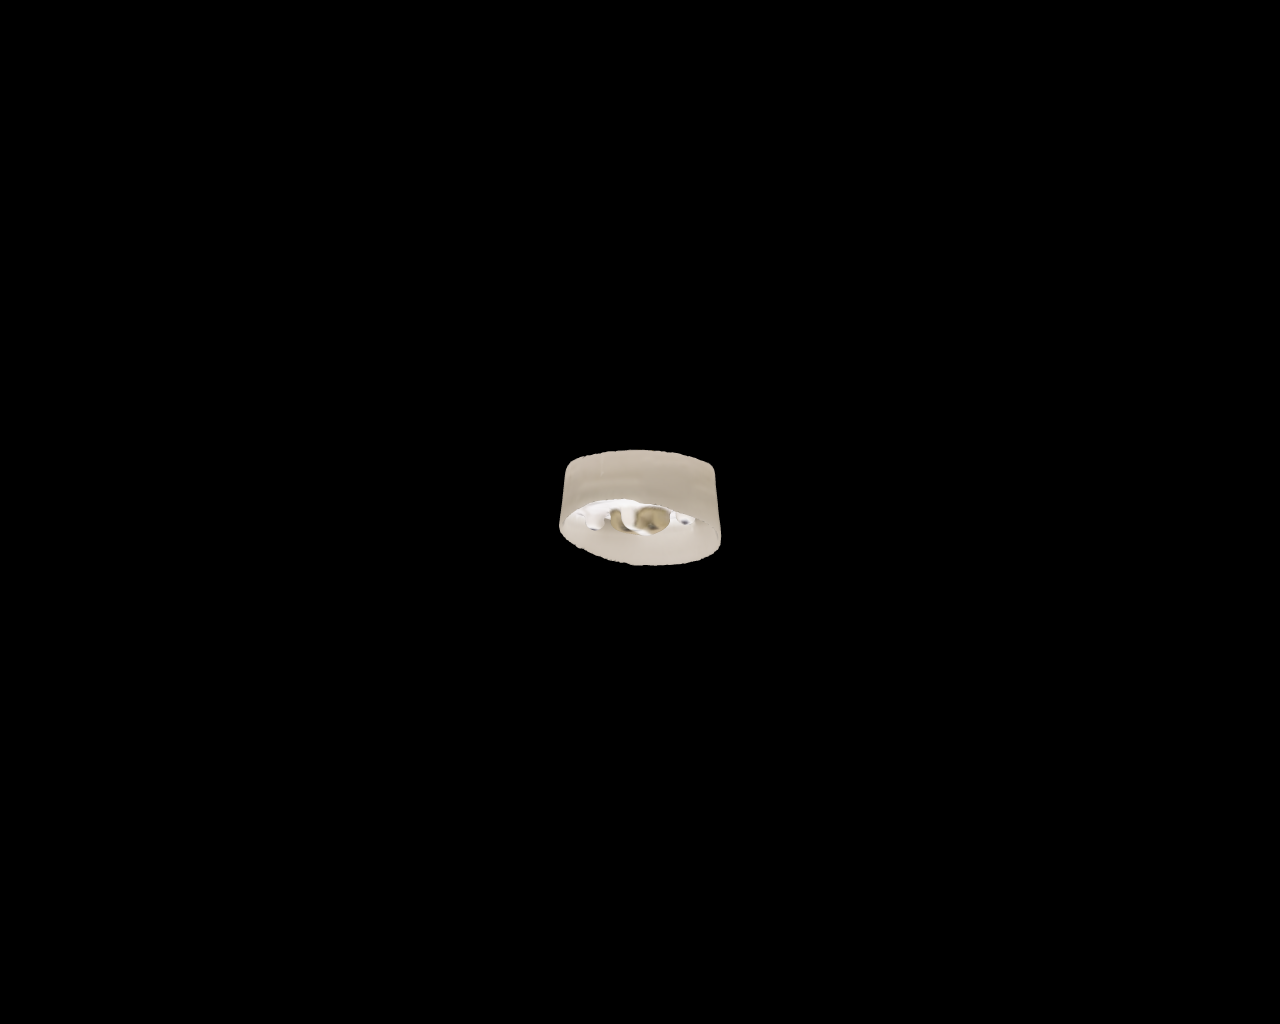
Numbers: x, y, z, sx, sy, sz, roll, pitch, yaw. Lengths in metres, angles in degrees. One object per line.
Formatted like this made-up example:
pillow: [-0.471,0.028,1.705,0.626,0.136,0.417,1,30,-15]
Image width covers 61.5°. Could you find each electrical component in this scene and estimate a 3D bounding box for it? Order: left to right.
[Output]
electrical component: [0.001,-0.003,0.650,0.099,0.064,0.099,0,-11,0]
